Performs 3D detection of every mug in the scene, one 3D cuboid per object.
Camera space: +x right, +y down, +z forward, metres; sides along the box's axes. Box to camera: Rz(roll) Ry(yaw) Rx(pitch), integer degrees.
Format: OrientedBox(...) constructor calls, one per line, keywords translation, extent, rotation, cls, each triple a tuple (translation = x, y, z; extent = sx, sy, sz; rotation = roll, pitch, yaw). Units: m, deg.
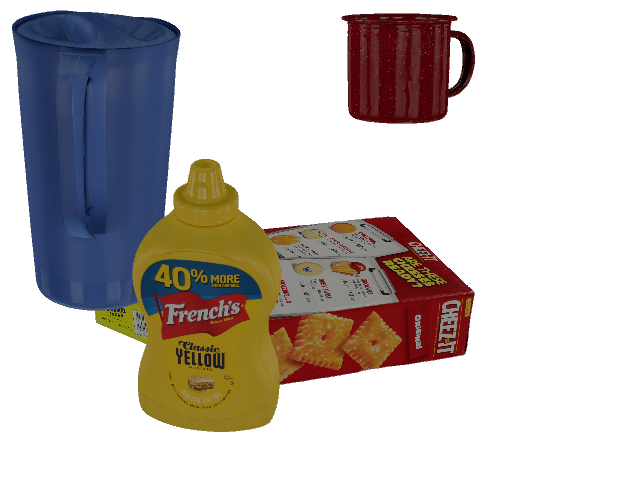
OrientedBox(translation=(0.074, -0.141, 0.868), extent=(0.117, 0.081, 0.093), rotation=(-8, 17, -26), cls="mug")

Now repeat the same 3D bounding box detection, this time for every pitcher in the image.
OrientedBox(translation=(-0.190, -0.063, 0.896), extent=(0.145, 0.243, 0.148), rotation=(24, 30, 38), cls="pitcher")

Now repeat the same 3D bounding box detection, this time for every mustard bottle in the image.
OrientedBox(translation=(-0.074, 0.036, 0.704), extent=(0.096, 0.192, 0.058), rotation=(6, 30, 6), cls="mustard bottle")

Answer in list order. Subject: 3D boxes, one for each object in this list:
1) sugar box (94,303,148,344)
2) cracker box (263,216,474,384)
OrientedBox(translation=(-0.136, 0.044, 1.089), extent=(0.093, 0.048, 0.175), rotation=(18, 33, 29), cls="sugar box")
OrientedBox(translation=(-0.001, 0.050, 0.922), extent=(0.213, 0.072, 0.164), rotation=(-6, 27, -20), cls="cracker box")
